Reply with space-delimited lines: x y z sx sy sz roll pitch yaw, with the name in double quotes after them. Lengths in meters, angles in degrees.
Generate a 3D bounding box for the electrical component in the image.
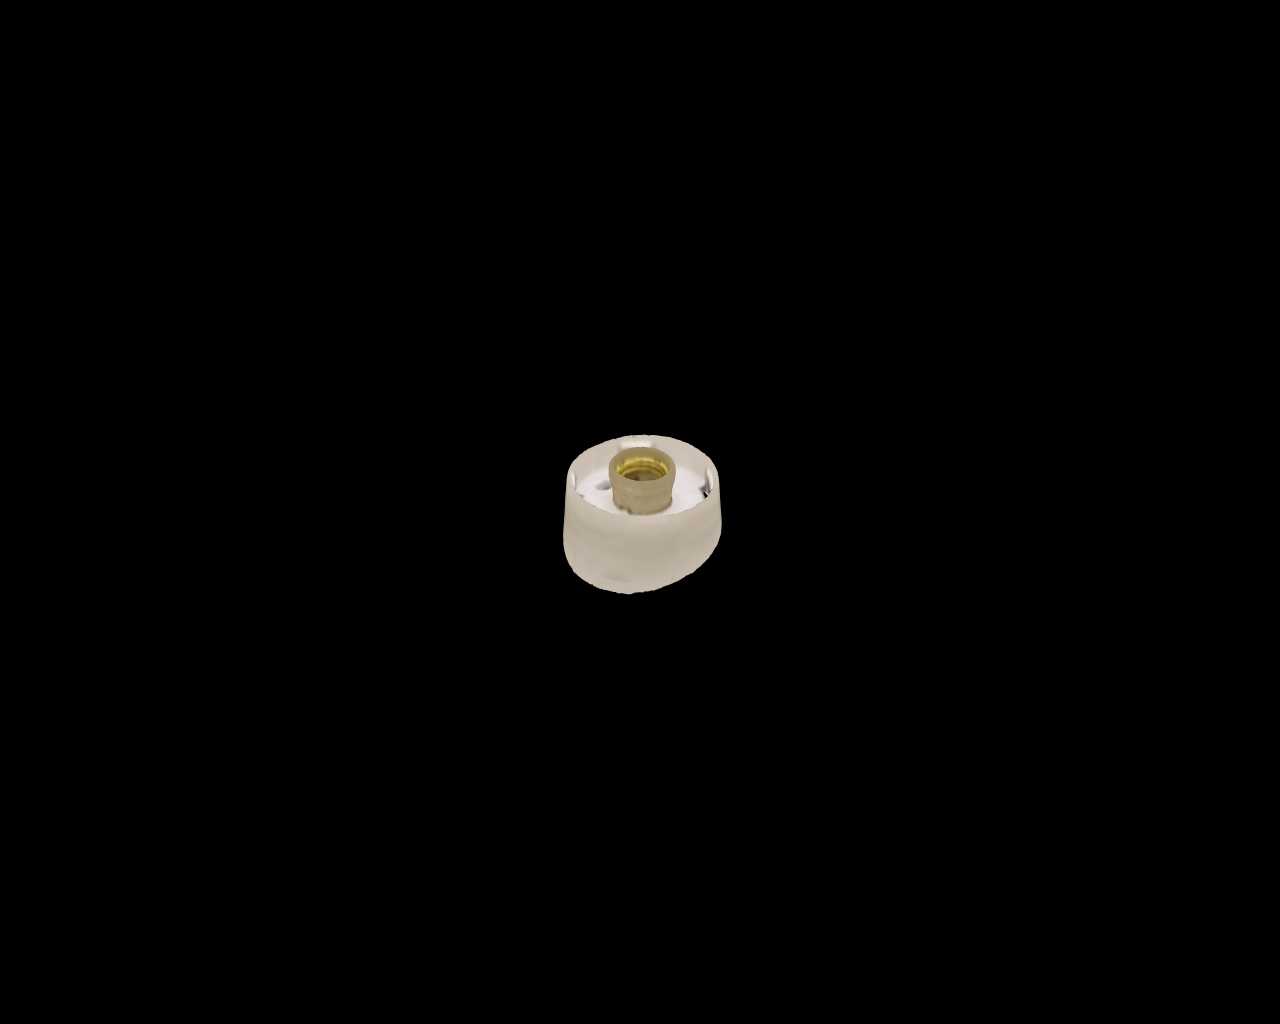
0.001 -0.003 0.650 0.099 0.064 0.099 0 35 0 "electrical component"
